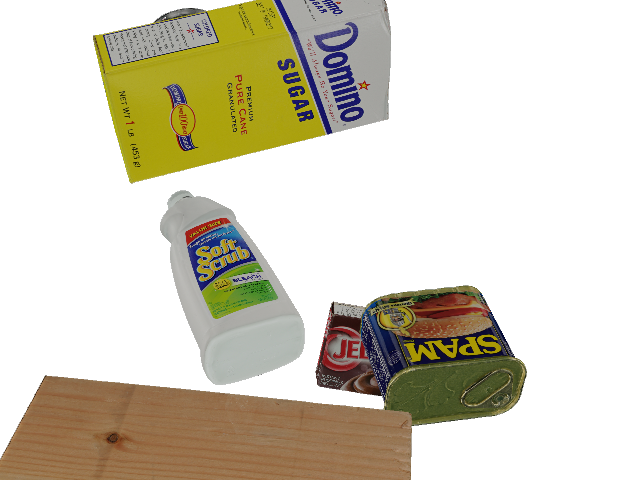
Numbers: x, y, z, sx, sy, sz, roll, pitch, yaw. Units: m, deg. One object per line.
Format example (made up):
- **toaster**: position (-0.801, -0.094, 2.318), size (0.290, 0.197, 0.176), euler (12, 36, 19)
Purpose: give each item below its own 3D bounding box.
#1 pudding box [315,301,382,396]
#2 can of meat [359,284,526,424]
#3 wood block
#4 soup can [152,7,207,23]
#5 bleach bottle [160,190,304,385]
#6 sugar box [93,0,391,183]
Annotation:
- **pudding box**: position (0.058, 0.121, 1.160), size (0.113, 0.090, 0.039), euler (9, 24, -6)
- **can of meat**: position (0.085, 0.081, 0.771), size (0.102, 0.057, 0.084), euler (-5, 39, -12)
- **wood block**: position (-0.058, 0.142, 0.574), size (0.206, 0.090, 0.090), euler (6, 29, 3)
- **soup can**: position (-0.105, -0.131, 0.881), size (0.068, 0.068, 0.102), euler (0, -33, -2)
- **bleach bottle**: position (-0.107, 0.030, 1.053), size (0.102, 0.068, 0.251), euler (-16, 40, -19)
- **sugar box**: position (-0.044, -0.100, 0.666), size (0.176, 0.048, 0.093), euler (-13, -40, -8)
